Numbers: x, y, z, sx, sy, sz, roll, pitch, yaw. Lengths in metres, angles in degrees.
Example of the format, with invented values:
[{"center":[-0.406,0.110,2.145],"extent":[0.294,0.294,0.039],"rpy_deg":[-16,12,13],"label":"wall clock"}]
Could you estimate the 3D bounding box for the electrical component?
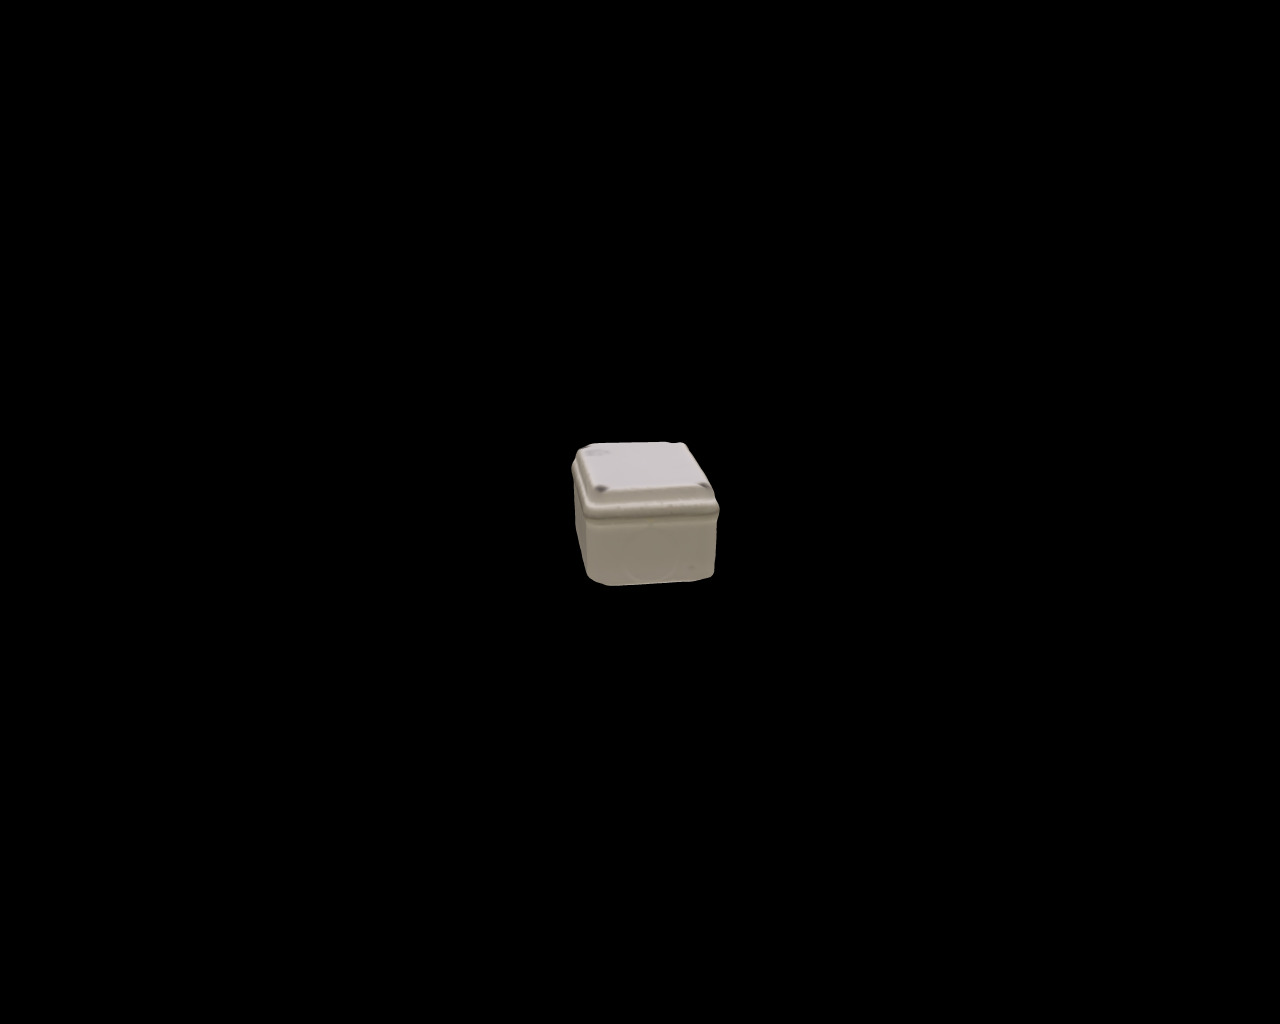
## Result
[{"center":[0.001,-0.003,0.650],"extent":[0.078,0.057,0.113],"rpy_deg":[-2,18,-7],"label":"electrical component"}]
